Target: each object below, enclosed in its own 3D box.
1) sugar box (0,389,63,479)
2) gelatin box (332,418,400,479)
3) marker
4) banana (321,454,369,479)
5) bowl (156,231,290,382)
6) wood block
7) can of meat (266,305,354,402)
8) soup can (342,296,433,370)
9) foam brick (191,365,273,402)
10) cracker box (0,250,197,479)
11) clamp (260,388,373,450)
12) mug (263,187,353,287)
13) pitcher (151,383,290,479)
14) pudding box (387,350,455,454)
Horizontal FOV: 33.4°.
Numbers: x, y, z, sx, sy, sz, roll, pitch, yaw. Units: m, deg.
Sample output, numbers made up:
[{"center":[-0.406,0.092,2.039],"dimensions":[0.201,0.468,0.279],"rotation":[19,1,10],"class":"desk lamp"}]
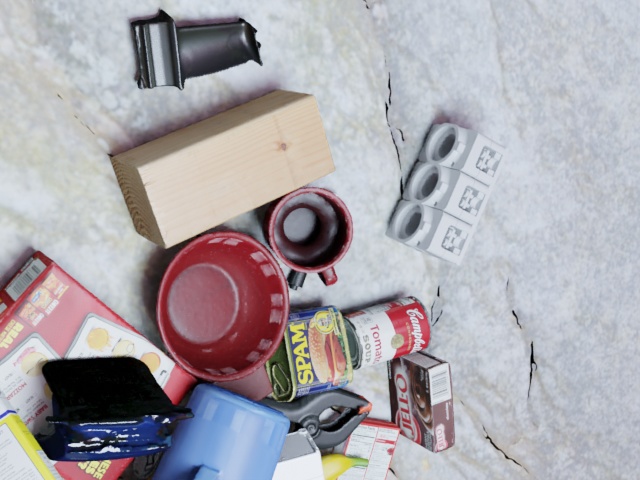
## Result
[{"center":[-0.303,0.203,0.968],"dimensions":[0.093,0.048,0.176],"rotation":[-35,81,-9],"class":"sugar box"},{"center":[0.053,0.265,1.323],"dimensions":[0.073,0.030,0.089],"rotation":[14,93,-31],"class":"gelatin box"},{"center":[-0.008,0.002,1.232],"dimensions":[0.020,0.020,0.121],"rotation":[23,89,-32],"class":"marker"},{"center":[-0.024,0.326,1.276],"dimensions":[0.069,0.037,0.198],"rotation":[37,92,-2],"class":"banana"},{"center":[-0.114,0.071,1.156],"dimensions":[0.161,0.055,0.162],"rotation":[0,90,-34],"class":"bowl"},{"center":[-0.100,-0.078,1.120],"dimensions":[0.205,0.090,0.091],"rotation":[-25,112,-23],"class":"wood block"},{"center":[-0.015,0.128,1.225],"dimensions":[0.083,0.058,0.102],"rotation":[-7,84,-31],"class":"can of meat"},{"center":[0.074,0.111,1.278],"dimensions":[0.102,0.069,0.068],"rotation":[-14,108,-26],"class":"soup can"},{"center":[-0.101,0.161,1.196],"dimensions":[0.078,0.053,0.051],"rotation":[-30,115,-20],"class":"foam brick"},{"center":[-0.259,0.139,1.089],"dimensions":[0.164,0.072,0.213],"rotation":[-50,121,-9],"class":"cracker box"},{"center":[-0.021,0.227,1.261],"dimensions":[0.171,0.039,0.120],"rotation":[-6,112,-17],"class":"clamp"},{"center":[-0.012,-0.003,1.178],"dimensions":[0.093,0.081,0.117],"rotation":[-30,100,-8],"class":"mug"},{"center":[-0.122,0.275,1.090],"dimensions":[0.144,0.149,0.243],"rotation":[27,81,-37],"class":"pitcher"},{"center":[0.123,0.194,1.313],"dimensions":[0.039,0.090,0.113],"rotation":[-12,106,-30],"class":"pudding box"}]
